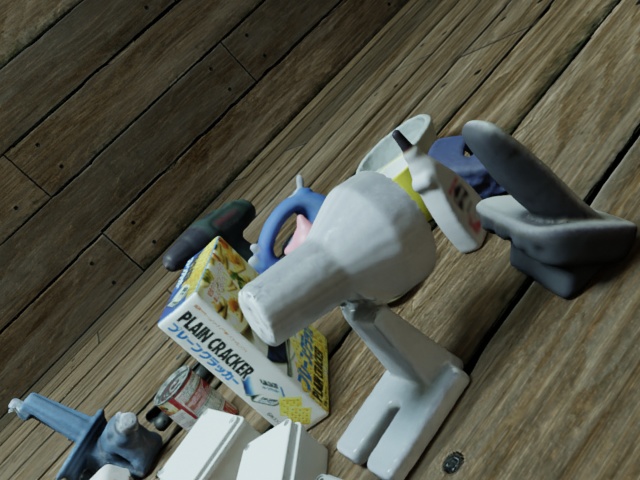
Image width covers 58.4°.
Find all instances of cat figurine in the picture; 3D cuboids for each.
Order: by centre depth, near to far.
[{"bbox_3d":[0.009,0.003,0.927,0.127,0.118,0.067,-28,23,41],"label":"cat figurine"}]

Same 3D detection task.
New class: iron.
[{"bbox_3d":[-0.050,0.010,1.002,0.118,0.142,0.259,-18,31,54],"label":"iron"}]

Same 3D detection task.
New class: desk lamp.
[{"bbox_3d":[0.041,0.073,0.531,0.203,0.214,0.117,-51,19,-21],"label":"desk lamp"}]

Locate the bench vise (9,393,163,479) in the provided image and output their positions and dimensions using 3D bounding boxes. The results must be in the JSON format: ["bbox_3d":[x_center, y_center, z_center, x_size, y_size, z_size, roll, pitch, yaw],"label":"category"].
[{"bbox_3d":[-0.374,0.299,0.920,0.207,0.220,0.121,-39,18,14],"label":"bench vise"}]

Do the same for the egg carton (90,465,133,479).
[{"bbox_3d":[-0.314,0.395,0.817,0.107,0.069,0.150,-45,17,-4],"label":"egg carton"}]

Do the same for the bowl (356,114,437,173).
[{"bbox_3d":[0.149,-0.143,1.026,0.167,0.075,0.167,-39,18,16],"label":"bowl"}]

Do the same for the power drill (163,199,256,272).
[{"bbox_3d":[-0.161,0.035,1.080,0.075,0.209,0.230,-28,23,41],"label":"power drill"}]

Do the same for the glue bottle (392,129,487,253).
[{"bbox_3d":[0.143,-0.067,0.696,0.037,0.173,0.078,-27,24,41],"label":"glue bottle"}]

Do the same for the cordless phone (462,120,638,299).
[{"bbox_3d":[0.187,-0.049,0.535,0.094,0.185,0.147,-44,17,-1],"label":"cordless phone"}]

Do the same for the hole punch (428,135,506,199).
[{"bbox_3d":[0.209,-0.108,0.783,0.101,0.091,0.109,-30,22,37],"label":"hole punch"}]
